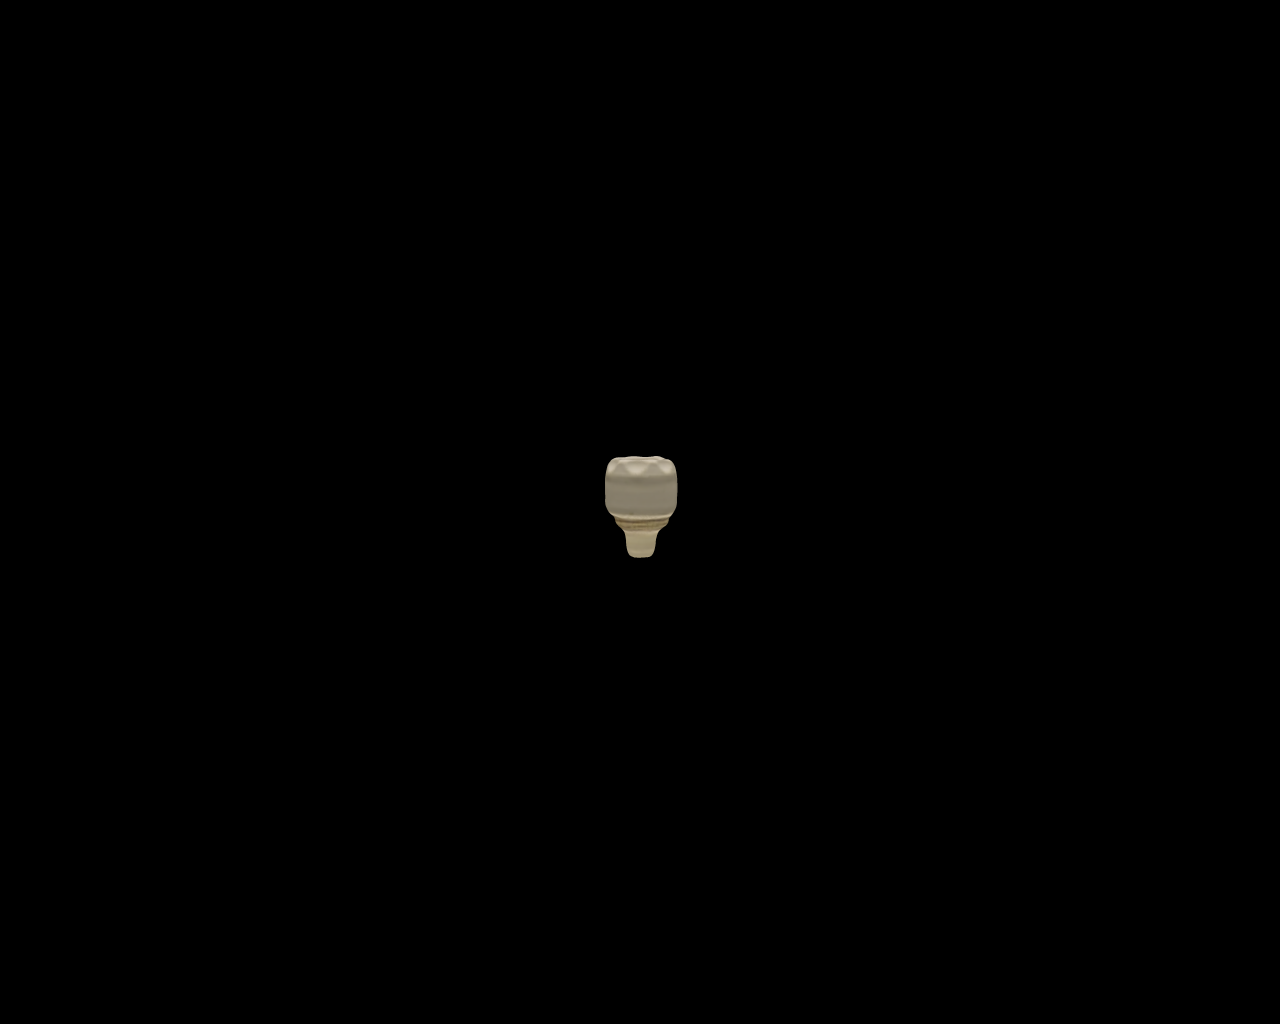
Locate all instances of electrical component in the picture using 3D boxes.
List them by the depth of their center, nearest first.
[{"bbox_3d":[0.001,-0.003,0.650,0.043,0.062,0.043,0,7,0],"label":"electrical component"}]
